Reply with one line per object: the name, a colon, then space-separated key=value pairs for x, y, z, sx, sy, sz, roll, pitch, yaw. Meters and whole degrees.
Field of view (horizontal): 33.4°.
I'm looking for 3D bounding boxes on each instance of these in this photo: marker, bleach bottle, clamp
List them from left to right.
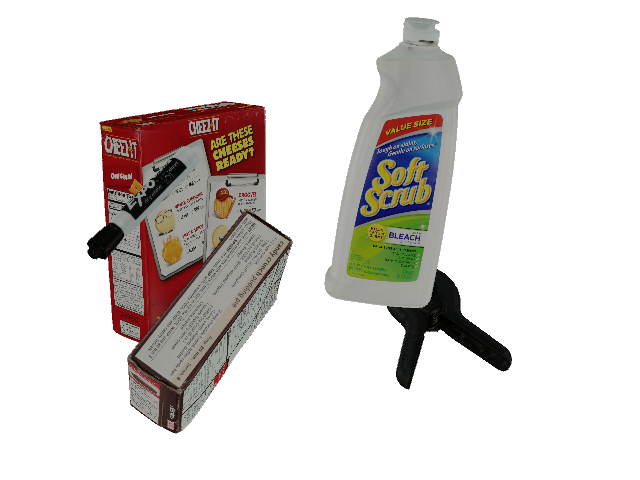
marker: x=-0.135 y=-0.028 z=0.814 sx=0.020 sy=0.020 sz=0.121 roll=0 pitch=40 yaw=45
bleach bottle: x=0.066 y=-0.069 z=0.940 sx=0.102 sy=0.251 sz=0.068 roll=7 pitch=19 yaw=3
clamp: x=0.125 y=0.081 z=1.108 sx=0.120 sy=0.171 sz=0.039 roll=2 pitch=-43 yaw=-12

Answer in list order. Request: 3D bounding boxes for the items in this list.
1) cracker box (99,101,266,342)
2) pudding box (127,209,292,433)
cracker box: x=-0.132 y=-0.022 z=1.061 sx=0.072 sy=0.214 sz=0.163 roll=13 pitch=21 yaw=40
pudding box: x=-0.064 y=0.048 z=0.615 sx=0.039 sy=0.113 sz=0.090 roll=31 pitch=-25 yaw=7
